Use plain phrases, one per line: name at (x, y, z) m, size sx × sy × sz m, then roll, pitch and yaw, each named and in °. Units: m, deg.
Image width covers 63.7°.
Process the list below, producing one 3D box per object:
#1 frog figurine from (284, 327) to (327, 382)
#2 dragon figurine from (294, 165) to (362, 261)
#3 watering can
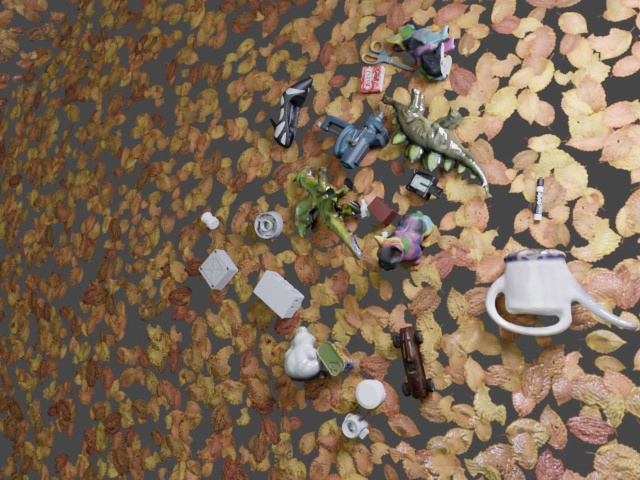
frog figurine at (-0.053, 0.357, 1.620) m, size 0.137 × 0.123 × 0.160 m, roll -7°, pitch 89°, yaw 47°
dragon figurine at (0.005, -0.085, 1.695) m, size 0.239 × 0.122 × 0.417 m, roll -36°, pitch 58°, yaw 43°
watering can at (0.597, 0.130, 1.310) m, size 0.346 × 0.103 × 0.226 m, roll -4°, pitch 78°, yaw 29°
